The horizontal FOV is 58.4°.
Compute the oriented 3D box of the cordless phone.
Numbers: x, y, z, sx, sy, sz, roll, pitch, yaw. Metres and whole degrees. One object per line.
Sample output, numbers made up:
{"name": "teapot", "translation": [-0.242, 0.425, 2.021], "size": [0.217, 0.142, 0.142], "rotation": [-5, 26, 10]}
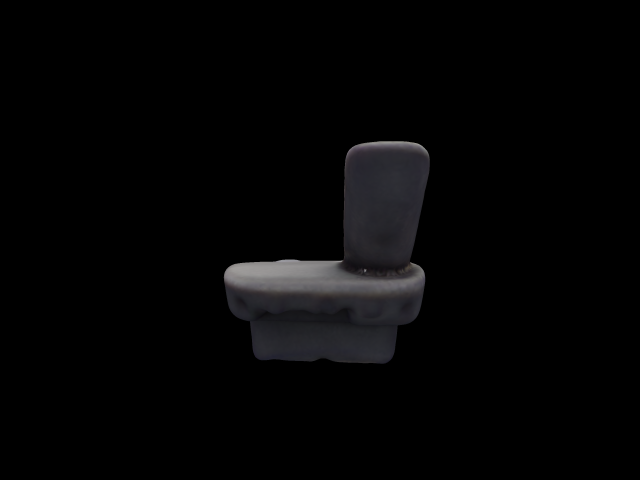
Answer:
{"name": "cordless phone", "translation": [0.004, 0.001, 0.400], "size": [0.147, 0.185, 0.094], "rotation": [-2, 47, -2]}
